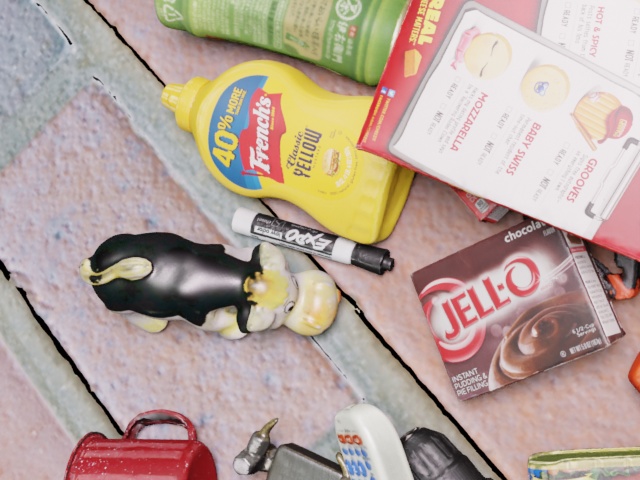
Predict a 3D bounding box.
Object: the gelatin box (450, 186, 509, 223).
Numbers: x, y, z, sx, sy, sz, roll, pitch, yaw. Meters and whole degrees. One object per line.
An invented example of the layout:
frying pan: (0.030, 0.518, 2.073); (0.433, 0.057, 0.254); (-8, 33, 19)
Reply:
gelatin box: (0.114, -0.066, 0.677); (0.089, 0.030, 0.073); (-46, 65, 18)

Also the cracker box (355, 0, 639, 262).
cracker box: (0.149, -0.088, 0.598); (0.214, 0.072, 0.164); (23, 100, 16)

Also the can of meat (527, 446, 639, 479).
can of meat: (0.168, 0.159, 0.591); (0.102, 0.057, 0.084); (-6, 83, 17)

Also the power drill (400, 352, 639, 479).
power drill: (0.161, 0.146, 0.654); (0.188, 0.057, 0.184); (-44, 76, 11)

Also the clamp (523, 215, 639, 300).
clamp: (0.150, -0.035, 0.694); (0.120, 0.039, 0.171); (-23, 76, 31)

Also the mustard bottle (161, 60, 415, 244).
mustard bottle: (-0.028, -0.073, 0.745); (0.192, 0.058, 0.096); (22, 107, 21)

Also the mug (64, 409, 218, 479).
mug: (-0.117, 0.168, 0.734); (0.081, 0.093, 0.117); (-2, 45, 13)

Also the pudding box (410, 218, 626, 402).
pudding box: (0.122, 0.041, 0.673); (0.114, 0.039, 0.090); (-27, 77, 31)

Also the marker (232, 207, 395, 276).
marker: (-0.005, 0.001, 0.749); (0.121, 0.020, 0.020); (16, 87, 20)
